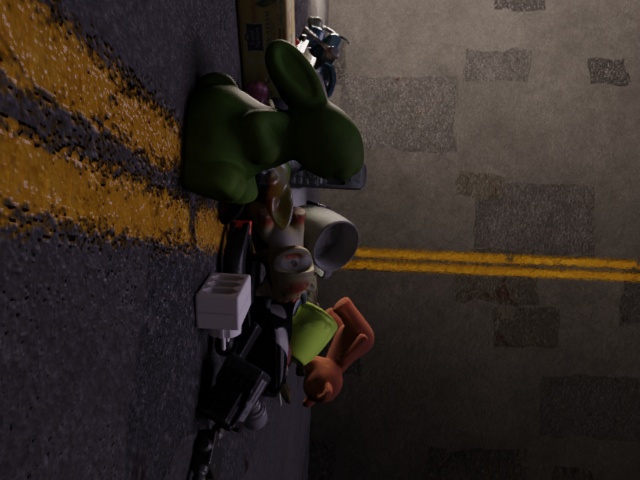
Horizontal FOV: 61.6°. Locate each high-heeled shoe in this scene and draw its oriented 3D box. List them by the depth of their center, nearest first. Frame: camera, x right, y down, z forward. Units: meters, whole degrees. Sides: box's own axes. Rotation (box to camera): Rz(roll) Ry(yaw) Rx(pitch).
[{"bbox_3d":[-0.045,0.113,0.816,0.086,0.145,0.249,-36,-127,38],"label":"high-heeled shoe"}]

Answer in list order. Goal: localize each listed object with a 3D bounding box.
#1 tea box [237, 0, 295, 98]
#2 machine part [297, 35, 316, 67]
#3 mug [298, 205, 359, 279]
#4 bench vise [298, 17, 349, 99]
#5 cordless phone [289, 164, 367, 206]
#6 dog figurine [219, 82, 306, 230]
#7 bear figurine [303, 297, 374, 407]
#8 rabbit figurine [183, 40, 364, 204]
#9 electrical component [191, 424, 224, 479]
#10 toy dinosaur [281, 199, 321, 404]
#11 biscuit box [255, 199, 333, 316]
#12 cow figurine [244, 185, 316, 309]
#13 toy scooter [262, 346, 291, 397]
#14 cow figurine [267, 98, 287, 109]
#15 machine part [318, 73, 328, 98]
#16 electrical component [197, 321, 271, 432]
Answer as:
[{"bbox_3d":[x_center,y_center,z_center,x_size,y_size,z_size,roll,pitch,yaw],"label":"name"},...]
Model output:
[{"bbox_3d":[-0.072,-0.295,0.752,0.098,0.068,0.169,-84,174,-57],"label":"tea box"},{"bbox_3d":[-0.019,-0.255,0.878,0.084,0.039,0.138,-88,167,-51],"label":"machine part"},{"bbox_3d":[-0.002,-0.002,0.824,0.107,0.081,0.109,43,-39,47],"label":"mug"},{"bbox_3d":[-0.008,-0.375,1.116,0.223,0.129,0.241,-66,-161,-8],"label":"bench vise"},{"bbox_3d":[-0.017,-0.071,0.888,0.089,0.184,0.146,-117,-151,-87],"label":"cordless phone"},{"bbox_3d":[-0.067,-0.097,0.716,0.191,0.109,0.219,93,6,-59],"label":"dog figurine"},{"bbox_3d":[0.017,0.231,1.083,0.196,0.132,0.120,-40,176,-30],"label":"bear figurine"},{"bbox_3d":[-0.039,-0.108,0.550,0.121,0.170,0.159,75,18,-82],"label":"rabbit figurine"},{"bbox_3d":[-0.126,0.243,0.602,0.094,0.021,0.063,-83,174,-48],"label":"electrical component"},{"bbox_3d":[-0.051,0.119,1.158,0.198,0.105,0.471,87,5,-49],"label":"toy dinosaur"},{"bbox_3d":[-0.041,0.030,0.948,0.202,0.063,0.059,-67,156,-3],"label":"biscuit box"},{"bbox_3d":[-0.060,0.009,0.753,0.195,0.085,0.127,-122,-149,-54],"label":"cow figurine"},{"bbox_3d":[-0.082,0.175,0.883,0.183,0.075,0.135,93,1,-63],"label":"toy scooter"},{"bbox_3d":[-0.071,-0.232,0.887,0.098,0.068,0.167,46,43,-72],"label":"cow figurine"},{"bbox_3d":[-0.015,-0.223,0.985,0.079,0.079,0.243,85,-6,-68],"label":"machine part"},{"bbox_3d":[-0.088,0.160,0.628,0.119,0.048,0.074,-58,168,-20],"label":"electrical component"}]
